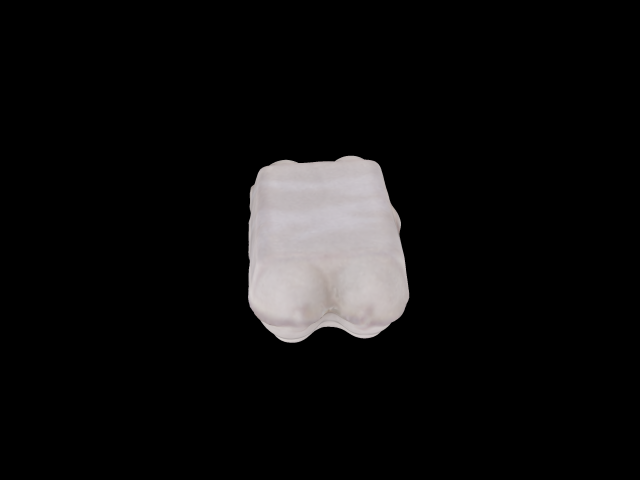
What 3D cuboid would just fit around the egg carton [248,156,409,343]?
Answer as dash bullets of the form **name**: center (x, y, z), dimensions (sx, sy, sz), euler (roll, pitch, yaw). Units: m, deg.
- **egg carton**: center (0.004, 0.001, 0.400), dimensions (0.107, 0.069, 0.150), euler (-4, 43, -4)
